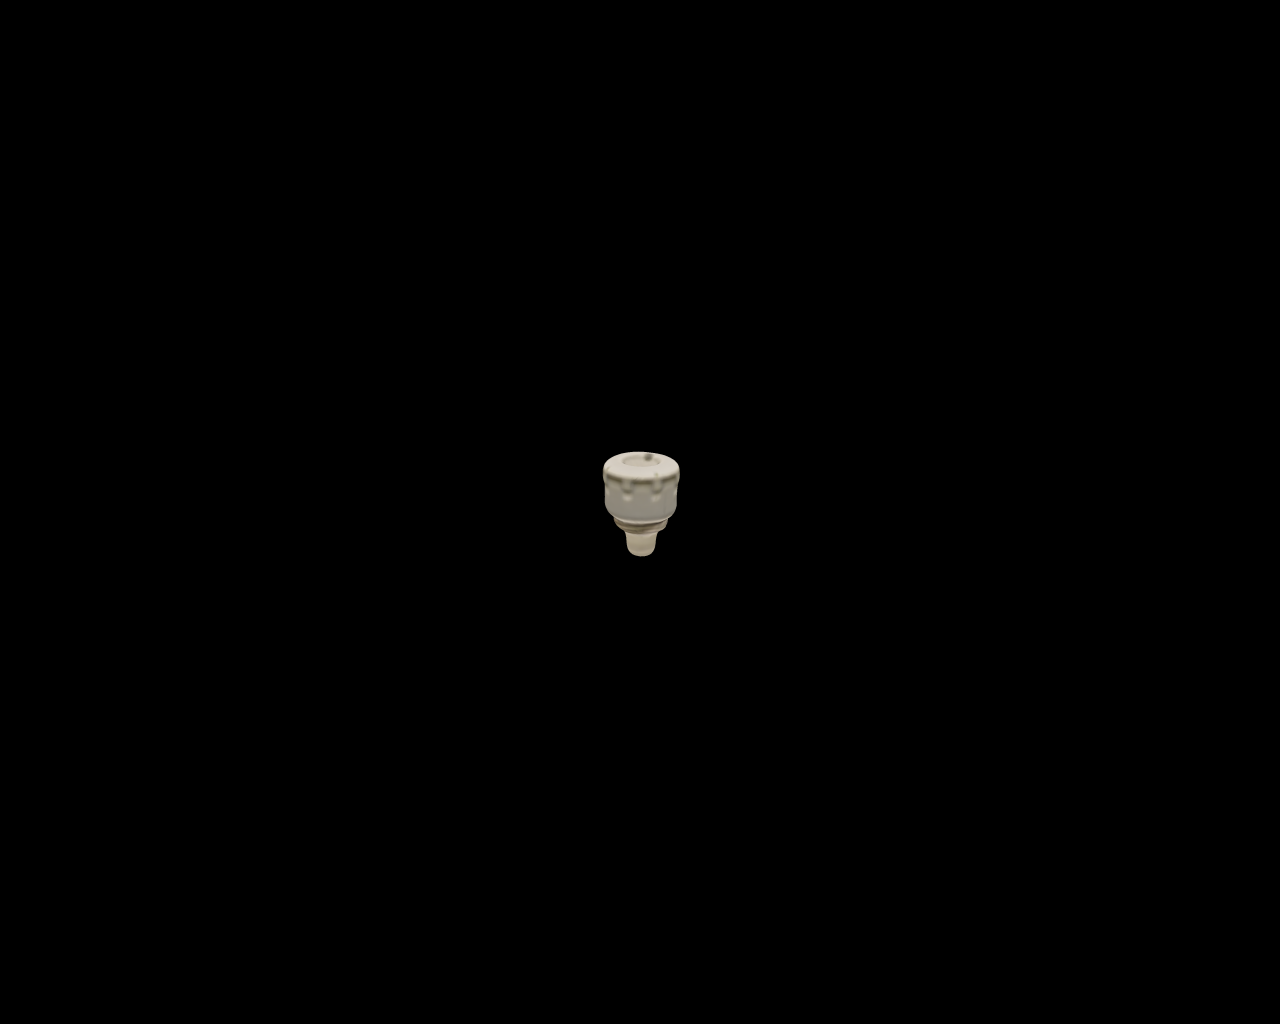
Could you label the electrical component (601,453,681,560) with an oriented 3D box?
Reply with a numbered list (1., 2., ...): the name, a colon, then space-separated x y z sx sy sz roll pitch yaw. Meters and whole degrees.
1. electrical component: 0.001 -0.003 0.650 0.048 0.062 0.048 0 20 0
